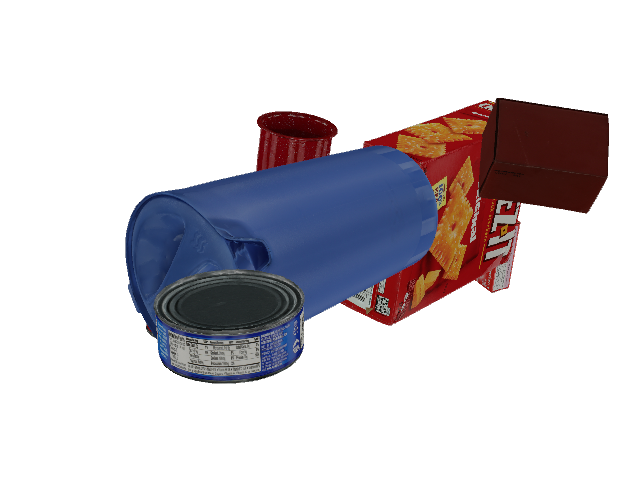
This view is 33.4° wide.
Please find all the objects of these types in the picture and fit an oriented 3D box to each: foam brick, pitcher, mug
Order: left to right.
[{"bbox_3d":[-0.028,0.003,0.846,0.242,0.145,0.149,-20,44,-42],"label":"pitcher"},{"bbox_3d":[-0.027,-0.100,1.242,0.093,0.081,0.117,16,26,16],"label":"mug"},{"bbox_3d":[0.151,-0.057,0.724,0.078,0.051,0.053,9,-26,0],"label":"foam brick"}]

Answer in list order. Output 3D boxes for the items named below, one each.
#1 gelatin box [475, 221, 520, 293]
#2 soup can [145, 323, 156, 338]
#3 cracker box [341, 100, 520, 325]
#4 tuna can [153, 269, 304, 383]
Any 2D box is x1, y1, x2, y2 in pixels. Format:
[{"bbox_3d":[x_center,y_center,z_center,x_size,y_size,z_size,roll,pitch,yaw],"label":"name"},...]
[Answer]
[{"bbox_3d":[0.191,0.004,1.233,0.030,0.089,0.073,-13,32,-28],"label":"gelatin box"},{"bbox_3d":[-0.148,0.043,1.097,0.068,0.102,0.068,0,22,0],"label":"soup can"},{"bbox_3d":[0.116,-0.030,1.013,0.072,0.164,0.213,26,31,32],"label":"cracker box"},{"bbox_3d":[-0.051,0.048,0.611,0.086,0.034,0.086,-1,21,0],"label":"tuna can"}]
